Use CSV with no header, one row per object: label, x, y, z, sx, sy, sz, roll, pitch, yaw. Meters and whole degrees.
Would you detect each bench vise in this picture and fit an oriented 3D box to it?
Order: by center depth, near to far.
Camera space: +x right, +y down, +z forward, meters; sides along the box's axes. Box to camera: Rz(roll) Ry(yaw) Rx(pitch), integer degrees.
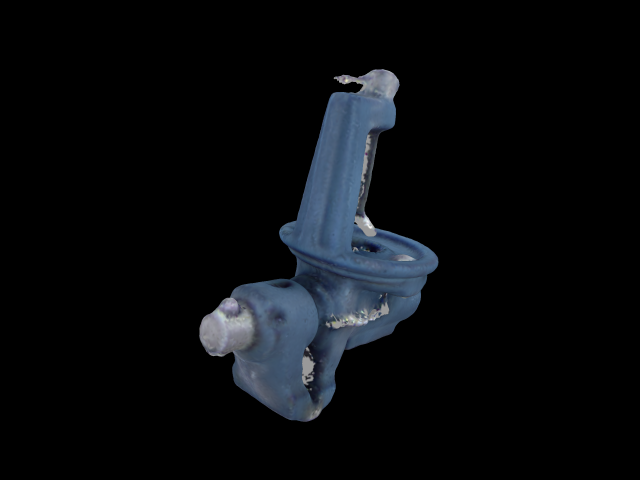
bench vise,0.015,0.004,0.396,0.121,0.220,0.208,10,28,21
